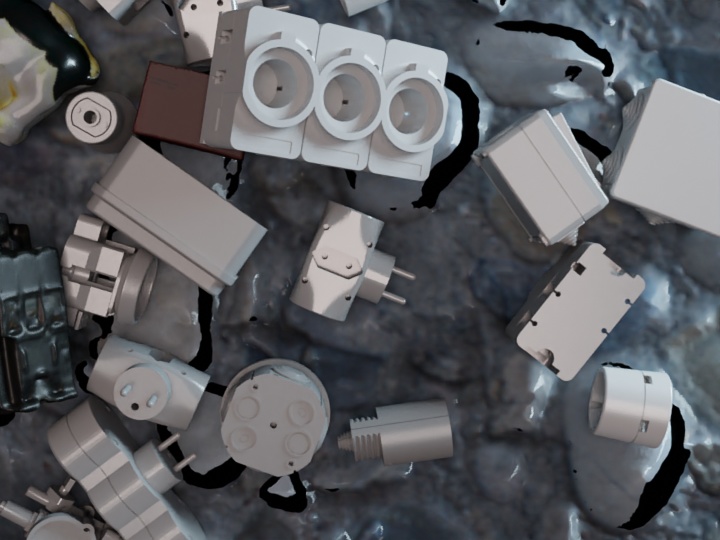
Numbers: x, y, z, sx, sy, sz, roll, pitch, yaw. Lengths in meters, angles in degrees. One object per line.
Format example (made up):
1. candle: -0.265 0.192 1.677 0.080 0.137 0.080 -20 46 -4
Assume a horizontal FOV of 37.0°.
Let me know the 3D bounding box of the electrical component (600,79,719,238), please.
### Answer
1. electrical component: 0.229 -0.079 0.772 0.100 0.048 0.099 20 93 -4

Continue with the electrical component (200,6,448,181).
1. electrical component: -0.021 -0.115 0.721 0.150 0.062 0.089 7 95 -30

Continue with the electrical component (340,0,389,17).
1. electrical component: 0.021 -0.213 0.755 0.081 0.043 0.043 -22 95 0

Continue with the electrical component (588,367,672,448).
1. electrical component: 0.195 0.098 0.783 0.047 0.055 0.055 9 94 0

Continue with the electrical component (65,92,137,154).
1. electrical component: -0.180 -0.104 0.744 0.044 0.065 0.044 0 95 -2

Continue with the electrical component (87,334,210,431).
1. electrical component: -0.150 0.082 0.753 0.077 0.079 0.043 23 94 -4

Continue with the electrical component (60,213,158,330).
1. electrical component: -0.178 0.006 0.757 0.057 0.058 0.078 17 94 -1

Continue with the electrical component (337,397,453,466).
1. electrical component: 0.024 0.120 0.782 0.081 0.043 0.043 -8 95 -2

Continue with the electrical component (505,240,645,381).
1. electrical component: 0.152 0.027 0.773 0.050 0.055 0.089 38 92 -5

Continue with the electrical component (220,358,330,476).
1. electrical component: -0.061 0.106 0.773 0.080 0.051 0.080 0 95 -2

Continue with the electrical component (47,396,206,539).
1. electrical component: -0.153 0.146 0.771 0.074 0.052 0.138 -36 95 1

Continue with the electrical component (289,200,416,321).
1. electrical component: 0.000 0.000 0.771 0.079 0.043 0.077 22 93 -4

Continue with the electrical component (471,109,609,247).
1. electrical component: 0.133 -0.062 0.762 0.061 0.061 0.096 -36 95 1

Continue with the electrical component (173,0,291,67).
1. electrical component: -0.089 -0.187 0.752 0.079 0.043 0.077 -9 95 -2

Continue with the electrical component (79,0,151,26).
1. electrical component: -0.184 -0.217 0.742 0.056 0.050 0.089 -43 96 1

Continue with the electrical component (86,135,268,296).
1. electrical component: -0.125 -0.036 0.746 0.113 0.078 0.057 35 90 -5
